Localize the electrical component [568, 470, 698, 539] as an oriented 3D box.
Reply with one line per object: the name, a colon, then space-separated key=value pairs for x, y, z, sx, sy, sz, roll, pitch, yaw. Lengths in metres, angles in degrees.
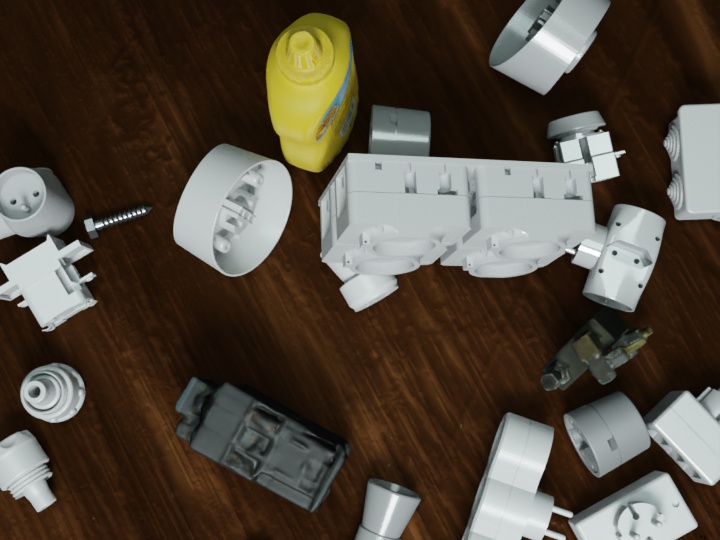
electrical component: x=0.212 y=0.195 z=0.823 sx=0.083 sy=0.075 sz=0.047 roll=-29 pitch=83 yaw=-2

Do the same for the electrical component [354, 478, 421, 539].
electrical component: x=0.017 y=0.202 z=0.846 sx=0.044 sy=0.044 sz=0.065 roll=19 pitch=88 yaw=4

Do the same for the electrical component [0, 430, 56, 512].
electrical component: x=-0.266 y=0.162 z=0.856 sx=0.043 sy=0.043 sz=0.062 roll=-36 pitch=85 yaw=-3

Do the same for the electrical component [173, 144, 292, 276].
electrical component: x=-0.101 y=-0.049 z=0.854 sx=0.064 sy=0.099 sz=0.099 roll=26 pitch=84 yaw=11

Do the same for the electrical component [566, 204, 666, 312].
electrical component: x=0.196 y=-0.016 z=0.867 sx=0.079 sy=0.043 sz=0.077 roll=21 pitch=84 yaw=4

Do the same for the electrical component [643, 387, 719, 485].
electrical component: x=0.274 y=0.118 z=0.846 sx=0.077 sy=0.047 sz=0.065 roll=-43 pitch=84 yaw=-4

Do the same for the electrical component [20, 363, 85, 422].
electrical component: x=-0.249 y=0.097 z=0.854 sx=0.048 sy=0.062 sz=0.048 roll=0 pitch=83 yaw=1

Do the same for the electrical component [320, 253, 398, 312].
electrical component: x=0.000 y=0.000 z=0.869 sx=0.045 sy=0.045 sz=0.055 roll=-30 pitch=83 yaw=-2

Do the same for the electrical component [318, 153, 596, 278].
electrical component: x=0.071 y=-0.037 z=0.815 sx=0.186 sy=0.105 sz=0.060 roll=1 pitch=75 yaw=-14

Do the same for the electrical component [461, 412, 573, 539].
electrical component: x=0.128 y=0.188 z=0.838 sx=0.074 sy=0.052 sz=0.138 roll=19 pitch=83 yaw=4

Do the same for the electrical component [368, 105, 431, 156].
electrical component: x=0.032 y=-0.106 z=0.878 sx=0.047 sy=0.055 sz=0.055 roll=3 pitch=83 yaw=-2

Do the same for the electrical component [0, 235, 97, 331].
electrical component: x=-0.252 y=0.012 z=0.875 sx=0.081 sy=0.042 sz=0.063 roll=-31 pitch=85 yaw=-2

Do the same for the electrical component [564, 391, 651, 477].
electrical component: x=0.195 y=0.127 z=0.844 sx=0.047 sy=0.055 sz=0.055 roll=-26 pitch=83 yaw=-6

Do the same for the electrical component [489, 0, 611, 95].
electrical component: x=0.153 y=-0.192 z=0.866 sx=0.064 sy=0.099 sz=0.099 roll=35 pitch=85 yaw=-1

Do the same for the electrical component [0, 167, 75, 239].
electrical component: x=-0.279 y=-0.048 z=0.866 sx=0.079 sy=0.077 sz=0.044 roll=-19 pitch=83 yaw=-1

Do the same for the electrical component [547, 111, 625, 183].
electrical component: x=0.180 y=-0.098 z=0.877 sx=0.066 sy=0.048 sz=0.055 roll=-13 pitch=90 yaw=0

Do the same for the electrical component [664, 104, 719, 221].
electrical component: x=0.299 y=-0.086 z=0.870 sx=0.100 sy=0.048 sz=0.099 roll=-2 pitch=83 yaw=1
